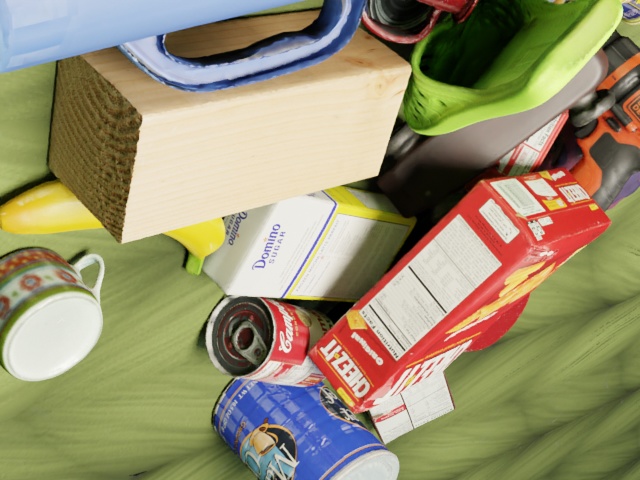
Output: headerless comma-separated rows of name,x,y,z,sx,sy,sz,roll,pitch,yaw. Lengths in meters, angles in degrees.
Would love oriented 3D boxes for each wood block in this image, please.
wood block,-0.054,-0.079,0.672,0.205,0.090,0.091,-17,136,-38

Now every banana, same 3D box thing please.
banana,-0.121,-0.014,0.712,0.070,0.037,0.197,-55,146,11

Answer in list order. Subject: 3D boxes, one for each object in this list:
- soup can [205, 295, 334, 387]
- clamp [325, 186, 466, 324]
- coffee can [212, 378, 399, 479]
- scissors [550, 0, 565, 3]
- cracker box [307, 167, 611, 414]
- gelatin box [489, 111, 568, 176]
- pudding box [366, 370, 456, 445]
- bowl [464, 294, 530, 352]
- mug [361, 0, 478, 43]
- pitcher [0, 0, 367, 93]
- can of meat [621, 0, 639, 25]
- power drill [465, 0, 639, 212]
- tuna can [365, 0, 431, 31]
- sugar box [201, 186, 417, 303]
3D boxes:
soup can,-0.037,0.084,0.880,0.068,0.069,0.102,-55,147,11
clamp,0.067,0.034,0.972,0.164,0.036,0.210,-2,124,-46
coffee can,-0.014,0.181,0.939,0.102,0.140,0.103,-29,143,-25
scissors,0.158,-0.183,0.797,0.096,0.016,0.201,-33,173,1
cracker box,0.114,0.039,0.860,0.214,0.072,0.163,-47,161,29
gelatin box,0.151,-0.096,0.885,0.073,0.089,0.030,-64,169,23
pudding box,0.089,0.160,1.110,0.090,0.039,0.113,-27,147,-3
bowl,0.165,0.061,1.096,0.161,0.055,0.162,-29,142,-25
mug,0.059,-0.179,0.655,0.081,0.093,0.117,17,114,-8
pitcher,-0.071,-0.158,0.538,0.242,0.149,0.145,-24,175,-26
can of meat,0.256,-0.240,0.886,0.083,0.057,0.102,8,118,-48
power drill,0.214,-0.082,0.907,0.188,0.184,0.057,-45,166,30
tuna can,0.056,-0.186,0.737,0.086,0.034,0.086,-28,142,-25
sugar box,-0.006,0.001,0.851,0.175,0.048,0.093,11,116,-49
